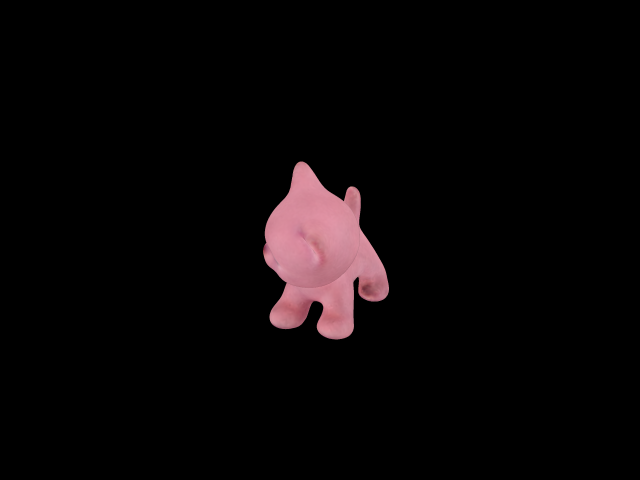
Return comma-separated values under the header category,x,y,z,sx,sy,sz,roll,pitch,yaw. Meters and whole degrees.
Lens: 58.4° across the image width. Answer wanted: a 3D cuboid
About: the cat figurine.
category,x,y,z,sx,sy,sz,roll,pitch,yaw
cat figurine,0.004,0.001,0.400,0.067,0.118,0.128,9,24,23
